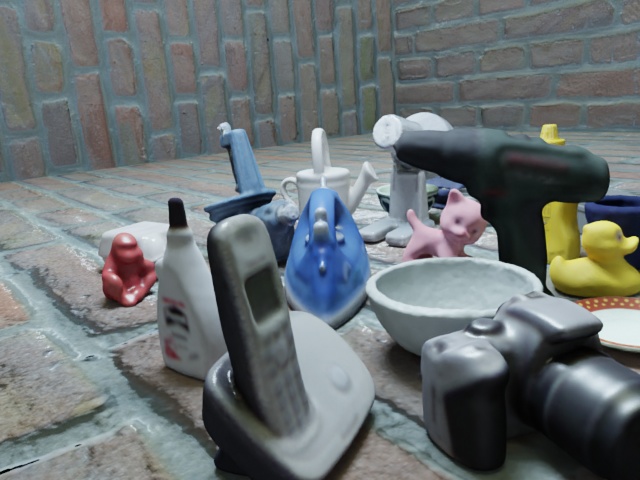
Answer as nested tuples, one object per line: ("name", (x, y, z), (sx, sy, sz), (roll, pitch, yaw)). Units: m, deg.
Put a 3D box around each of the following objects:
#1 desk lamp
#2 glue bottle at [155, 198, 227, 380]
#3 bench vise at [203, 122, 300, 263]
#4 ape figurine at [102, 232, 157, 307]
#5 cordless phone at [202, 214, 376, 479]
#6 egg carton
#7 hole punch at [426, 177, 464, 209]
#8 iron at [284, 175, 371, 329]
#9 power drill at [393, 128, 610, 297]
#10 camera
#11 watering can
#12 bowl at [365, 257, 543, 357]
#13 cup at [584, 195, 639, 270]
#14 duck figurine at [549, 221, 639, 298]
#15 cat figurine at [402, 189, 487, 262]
("desk lamp", (0.155, -0.116, 1.010), (0.117, 0.214, 0.204), (6, 18, 34))
("glue bottle", (-0.127, 0.045, 0.545), (0.077, 0.173, 0.037), (6, 18, 34))
("bench vise", (-0.101, -0.078, 0.919), (0.206, 0.220, 0.122), (5, 17, 31))
("ape figurine", (-0.263, 0.036, 0.779), (0.078, 0.092, 0.075), (-15, 18, -36))
("cordless phone", (-0.023, 0.065, 0.412), (0.094, 0.185, 0.148), (2, 16, 23))
("egg carton", (-0.276, 0.014, 0.910), (0.149, 0.069, 0.107), (6, 18, 34))
("hole punch", (0.280, -0.117, 1.224), (0.101, 0.091, 0.108), (-15, 18, -35))
("iron", (0.007, 0.003, 0.734), (0.118, 0.141, 0.258), (-4, 15, 2))
("power drill", (0.201, -0.024, 0.650), (0.229, 0.208, 0.075), (-2, 15, 7))
("camera", (0.159, 0.101, 0.394), (0.143, 0.101, 0.136), (-9, 15, -18))
("watering can", (0.014, -0.109, 1.056), (0.173, 0.194, 0.100), (-7, 15, -9))
("bowl", (0.129, 0.074, 0.559), (0.167, 0.075, 0.167), (-4, 15, 1))
("cup", (0.400, -0.009, 0.765), (0.091, 0.095, 0.118), (1, 15, 20))
("duck figurine", (0.332, 0.020, 0.690), (0.104, 0.086, 0.077), (-1, 15, 11))
("cat figurine", (0.180, -0.016, 0.807), (0.127, 0.118, 0.067), (4, 17, 29))
